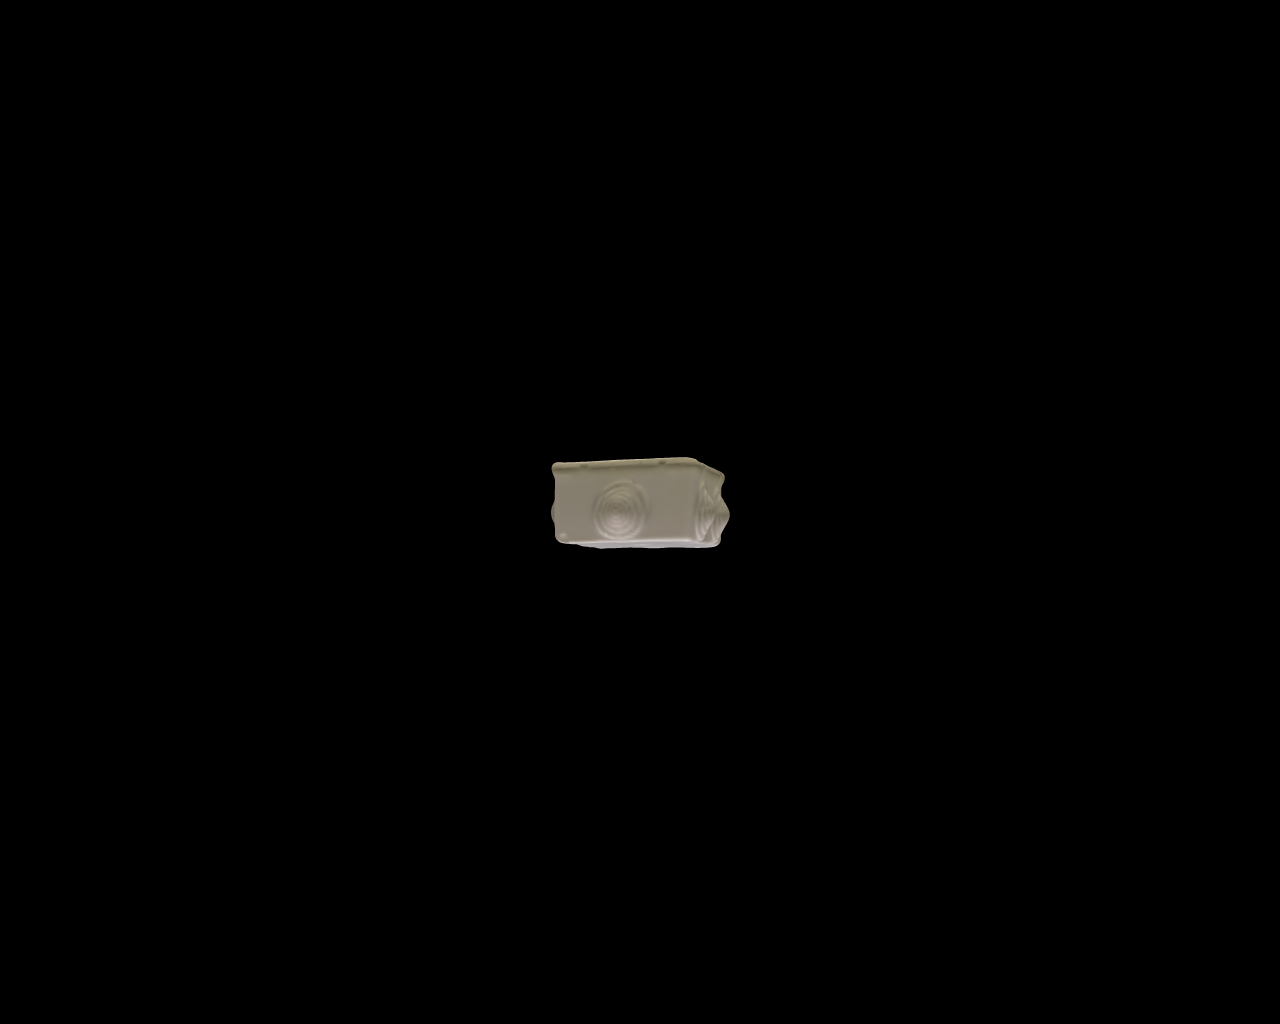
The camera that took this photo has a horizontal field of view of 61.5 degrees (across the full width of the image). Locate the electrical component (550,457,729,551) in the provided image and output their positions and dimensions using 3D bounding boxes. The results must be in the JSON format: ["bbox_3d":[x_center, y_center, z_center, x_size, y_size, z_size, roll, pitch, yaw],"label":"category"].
[{"bbox_3d":[0.001,-0.003,0.650,0.100,0.048,0.100,-1,-5,15],"label":"electrical component"}]
